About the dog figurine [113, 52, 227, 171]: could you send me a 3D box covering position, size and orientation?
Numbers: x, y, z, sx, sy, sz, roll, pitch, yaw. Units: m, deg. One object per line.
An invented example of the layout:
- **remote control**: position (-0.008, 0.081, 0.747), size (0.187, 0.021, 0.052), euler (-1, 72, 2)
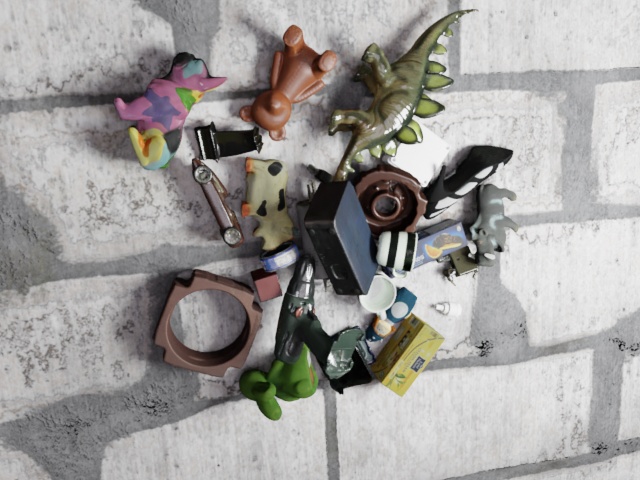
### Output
- **dog figurine**: position (-0.279, -0.255, 1.052), size (0.219, 0.108, 0.191), euler (-23, 104, -10)

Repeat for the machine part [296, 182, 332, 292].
- **machine part**: position (-0.002, -0.004, 1.170), size (0.079, 0.079, 0.243), euler (-11, 103, -10)

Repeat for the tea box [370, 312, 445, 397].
- **tea box**: position (0.202, 0.265, 1.254), size (0.068, 0.098, 0.169), euler (35, 94, -15)

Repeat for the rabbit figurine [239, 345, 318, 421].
- **rabbit figurine**: position (-0.097, 0.323, 1.188), size (0.170, 0.159, 0.121), euler (-14, 114, 6)

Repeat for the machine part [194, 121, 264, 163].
- **machine part**: position (-0.186, -0.201, 1.097), size (0.139, 0.039, 0.084), euler (-1, 109, 7)

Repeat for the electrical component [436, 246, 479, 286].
- **electrical component**: position (0.334, 0.060, 1.273), size (0.102, 0.045, 0.078), euler (-24, 76, -9)

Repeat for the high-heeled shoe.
- **high-heeled shoe**: position (0.339, -0.128, 1.232), size (0.249, 0.086, 0.145), euler (-15, 133, -23)

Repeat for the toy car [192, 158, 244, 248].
- **toy car**: position (-0.210, -0.078, 1.107), size (0.053, 0.089, 0.202), euler (-24, 103, -6)

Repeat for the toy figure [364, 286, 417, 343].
- **toy figure**: position (0.162, 0.178, 1.252), size (0.064, 0.057, 0.154), euler (40, 93, 23)

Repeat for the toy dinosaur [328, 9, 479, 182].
- **toy dinosaur**: position (0.162, -0.308, 1.112), size (0.198, 0.105, 0.471), euler (29, 89, -2)

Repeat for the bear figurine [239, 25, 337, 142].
- **bear figurine**: position (-0.070, -0.305, 1.076), size (0.120, 0.132, 0.196), euler (37, 86, -7)

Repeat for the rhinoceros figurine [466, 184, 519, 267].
- **rhinoceros figurine**: position (0.390, -0.033, 1.229), size (0.112, 0.073, 0.190), euler (2, 91, -31)

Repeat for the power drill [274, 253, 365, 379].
- **power drill**: position (-0.009, 0.165, 1.088), size (0.086, 0.208, 0.232), euler (8, 105, -49)

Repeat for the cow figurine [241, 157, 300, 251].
- **cow figurine**: position (-0.103, -0.073, 1.136), size (0.127, 0.085, 0.194), euler (3, 99, -6)

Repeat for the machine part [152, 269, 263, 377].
- **machine part**: position (-0.239, 0.175, 1.150), size (0.201, 0.087, 0.201), euler (20, 94, -15)

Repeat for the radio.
- **radio**: position (0.050, 0.003, 1.110), size (0.073, 0.131, 0.229), euler (-4, 132, 28)

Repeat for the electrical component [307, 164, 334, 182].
- **electrical component**: position (0.015, -0.133, 1.156), size (0.094, 0.063, 0.021), euler (33, 93, -15)

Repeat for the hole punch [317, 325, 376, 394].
- **hole punch**: position (0.062, 0.271, 1.241), size (0.116, 0.092, 0.142), euler (-20, 109, 24)

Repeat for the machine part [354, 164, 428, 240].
- **machine part**: position (0.142, -0.079, 1.173), size (0.179, 0.056, 0.179), euler (1, 119, 1)

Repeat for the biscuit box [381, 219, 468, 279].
- **biscuit box**: position (0.232, 0.019, 1.233), size (0.203, 0.059, 0.062), euler (-23, 104, -6)
